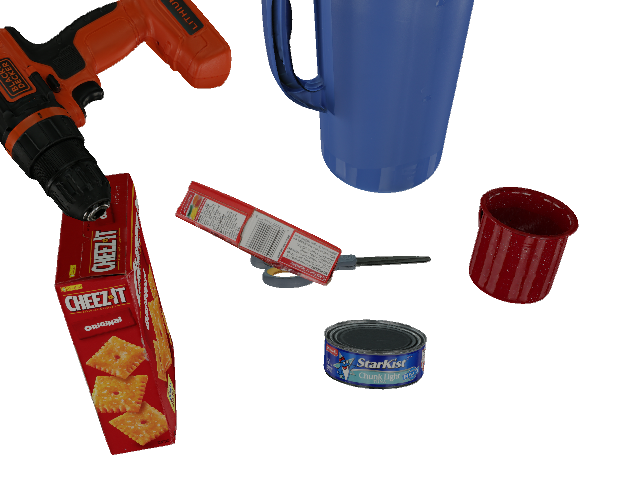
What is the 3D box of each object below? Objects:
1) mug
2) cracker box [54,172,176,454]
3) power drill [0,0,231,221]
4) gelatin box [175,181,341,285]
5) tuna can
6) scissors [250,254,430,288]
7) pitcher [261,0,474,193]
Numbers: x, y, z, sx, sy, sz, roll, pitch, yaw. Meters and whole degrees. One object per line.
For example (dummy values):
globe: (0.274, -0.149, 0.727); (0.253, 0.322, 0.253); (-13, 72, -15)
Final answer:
mug: (0.184, 0.000, 1.026); (0.093, 0.081, 0.117); (-6, 35, -25)
cracker box: (-0.189, 0.069, 1.012); (0.072, 0.214, 0.164); (-9, 37, -3)
power drill: (-0.163, -0.119, 0.813); (0.187, 0.184, 0.057); (-31, -15, -29)
gelatin box: (-0.040, -0.004, 0.712); (0.089, 0.030, 0.073); (26, -1, -44)
tuna can: (0.045, 0.095, 0.895); (0.086, 0.034, 0.086); (2, 13, -1)
scissors: (0.021, 0.031, 1.175); (0.202, 0.016, 0.096); (4, 23, 4)
pitcher: (0.046, -0.154, 0.865); (0.149, 0.243, 0.144); (17, 49, 14)
